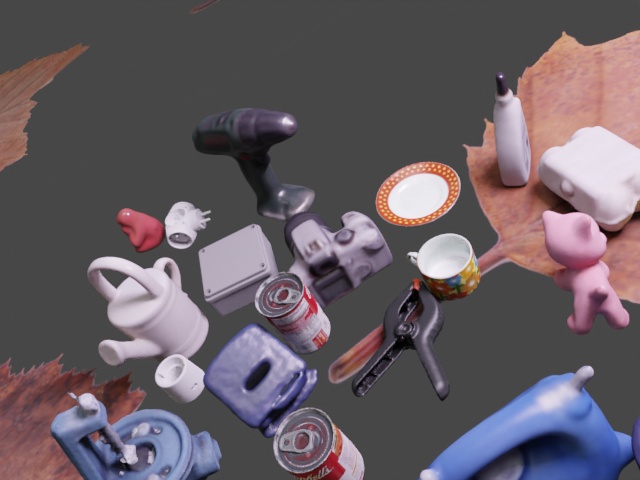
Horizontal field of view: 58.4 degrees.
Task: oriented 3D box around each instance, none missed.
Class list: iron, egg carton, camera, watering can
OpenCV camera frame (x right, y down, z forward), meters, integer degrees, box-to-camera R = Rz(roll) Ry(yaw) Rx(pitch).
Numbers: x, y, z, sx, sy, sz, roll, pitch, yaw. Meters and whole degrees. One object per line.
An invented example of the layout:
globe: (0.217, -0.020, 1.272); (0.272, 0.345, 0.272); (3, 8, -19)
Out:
iron: (0.157, 0.210, 0.530); (0.258, 0.142, 0.118); (-32, 44, -1)
egg carton: (0.357, -0.081, 0.737); (0.107, 0.070, 0.150); (-33, 44, -2)
camera: (0.008, 0.003, 0.823); (0.143, 0.101, 0.136); (-32, 44, -1)
watering can: (-0.249, 0.095, 0.808); (0.101, 0.195, 0.172); (-21, 45, 10)

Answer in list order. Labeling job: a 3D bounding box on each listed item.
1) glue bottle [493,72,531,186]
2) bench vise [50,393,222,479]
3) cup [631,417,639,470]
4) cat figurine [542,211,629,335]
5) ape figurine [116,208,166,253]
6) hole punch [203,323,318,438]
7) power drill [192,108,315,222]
glue bottle: (0.259, -0.157, 0.781); (0.037, 0.174, 0.078); (0, 52, 28)
bench vise: (-0.239, 0.263, 0.634); (0.207, 0.220, 0.121); (-44, 46, -14)
cup: (0.327, 0.200, 0.483); (0.092, 0.095, 0.117); (-44, 46, -14)
cat figurine: (0.294, 0.025, 0.641); (0.067, 0.118, 0.127); (-17, 46, 14)
ape figurine: (-0.329, -0.023, 1.029); (0.076, 0.092, 0.077); (-16, 46, 15)
hole punch: (-0.073, 0.174, 0.720); (0.100, 0.091, 0.109); (25, 66, 41)
power drill: (-0.092, -0.125, 0.912); (0.228, 0.209, 0.076); (13, 58, 35)
